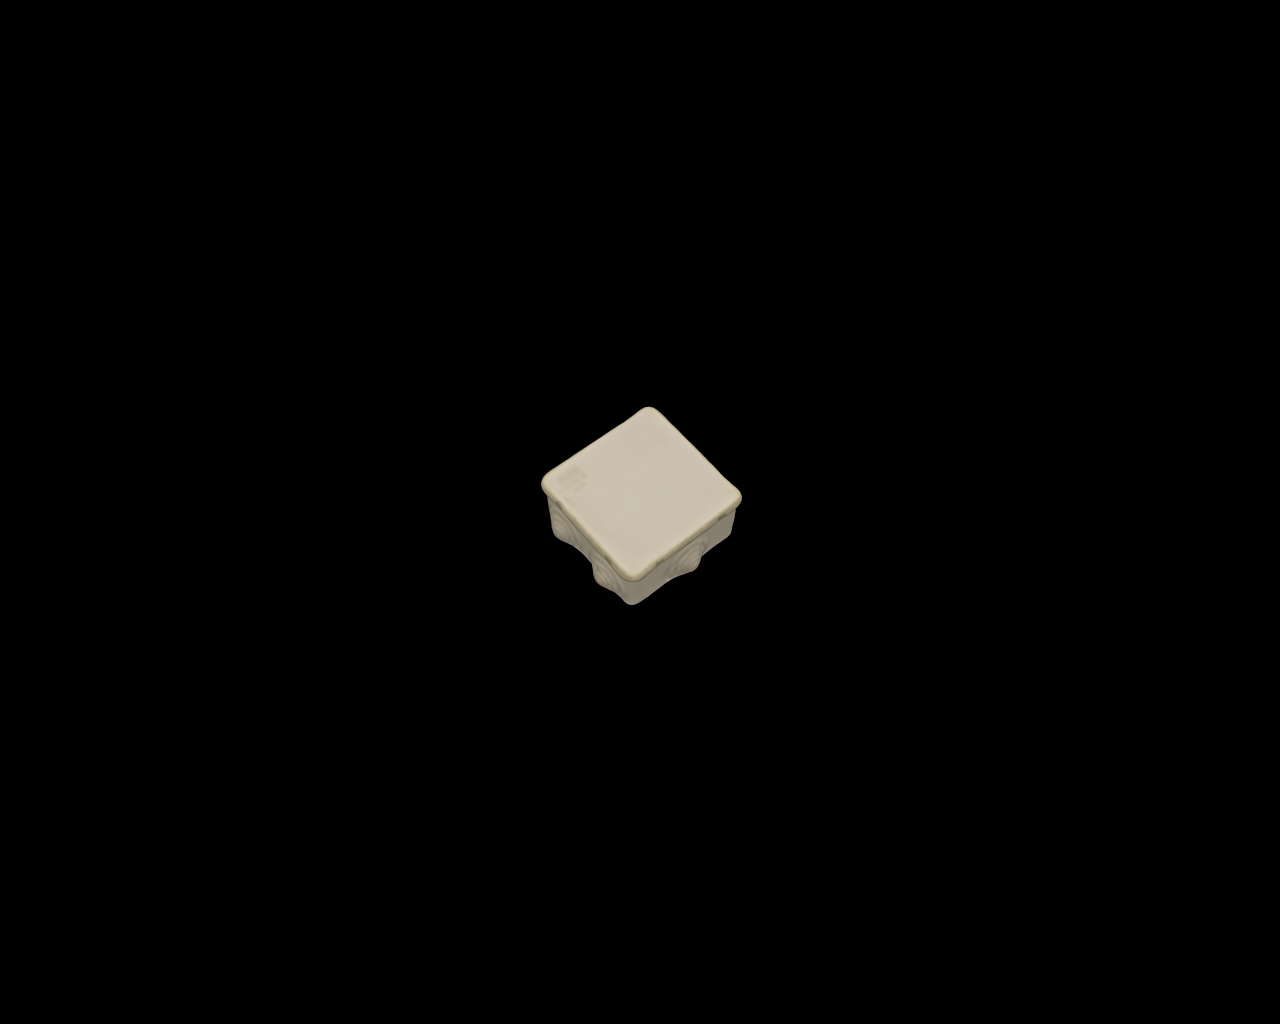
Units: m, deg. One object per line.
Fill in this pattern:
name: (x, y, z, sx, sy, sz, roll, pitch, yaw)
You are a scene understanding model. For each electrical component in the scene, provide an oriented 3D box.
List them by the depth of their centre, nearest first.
electrical component: (0.001, -0.003, 0.650, 0.100, 0.100, 0.048, -36, -24, -18)
